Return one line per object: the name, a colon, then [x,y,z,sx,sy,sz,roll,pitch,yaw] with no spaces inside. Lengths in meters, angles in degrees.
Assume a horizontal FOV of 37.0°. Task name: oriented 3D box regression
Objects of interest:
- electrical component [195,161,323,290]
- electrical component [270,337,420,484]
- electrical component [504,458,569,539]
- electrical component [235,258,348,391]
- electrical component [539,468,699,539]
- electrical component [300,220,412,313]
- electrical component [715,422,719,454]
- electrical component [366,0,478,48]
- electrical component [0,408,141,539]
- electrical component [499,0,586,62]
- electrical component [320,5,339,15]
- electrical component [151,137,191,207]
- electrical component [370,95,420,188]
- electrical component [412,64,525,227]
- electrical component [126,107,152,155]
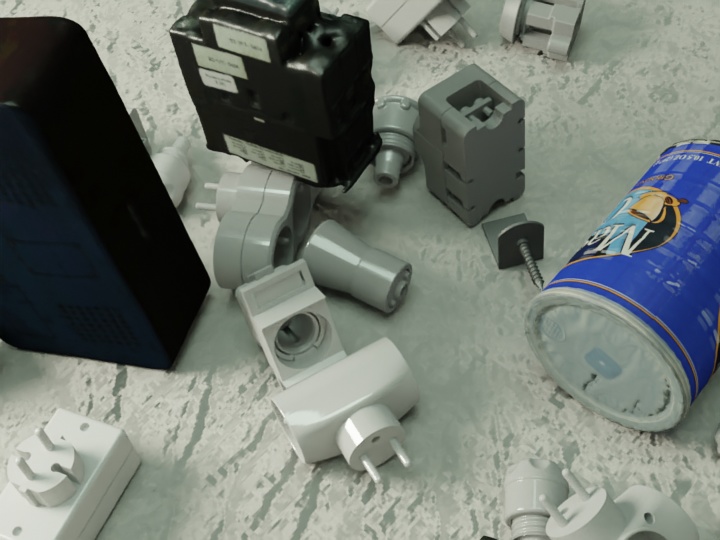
electrical component: [-0.074,-0.046,0.728,0.074,0.052,0.138,7,52,14]
electrical component: [0.000,0.087,0.616,0.077,0.043,0.079,-27,53,-13]
electrical component: [0.093,0.133,0.571,0.035,0.035,0.061,1,55,9]
electrical component: [-0.044,0.031,0.652,0.042,0.081,0.064,-26,30,-13]
electrical component: [0.121,0.136,0.541,0.077,0.044,0.079,-41,98,-25]
electrical component: [0.000,0.000,0.688,0.065,0.044,0.044,25,59,20]
electrical component: [0.223,0.080,0.593,0.035,0.035,0.061,28,58,27]
electrical component: [0.059,-0.202,0.825,0.075,0.083,0.047,45,63,-7]
electrical component: [-0.171,0.115,0.598,0.047,0.075,0.083,15,55,19]
electrical component: [0.138,-0.192,0.818,0.055,0.048,0.066,17,56,12]
electrical component: [-0.041,-0.180,0.835,0.077,0.043,0.079,12,55,18]
electrical component: [-0.137,-0.071,0.769,0.035,0.035,0.061,7,51,14]
electrical component: [0.023,-0.087,0.753,0.048,0.048,0.062,4,60,12]
electrical component: [0.072,-0.084,0.712,0.050,0.089,0.055,-32,54,-17]
electrical component: [-0.188,-0.071,0.766,0.056,0.050,0.089,9,53,15]
